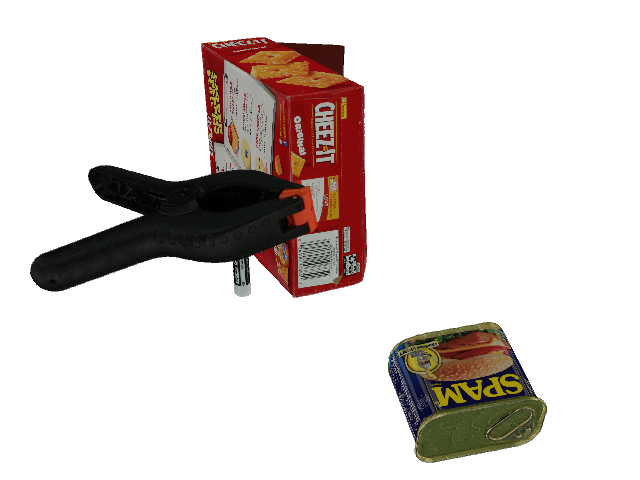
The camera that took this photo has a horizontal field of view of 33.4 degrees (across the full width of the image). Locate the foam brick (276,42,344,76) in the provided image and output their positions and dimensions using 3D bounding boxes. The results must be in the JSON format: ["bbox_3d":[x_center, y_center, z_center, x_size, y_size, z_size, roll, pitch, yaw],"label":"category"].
[{"bbox_3d":[-0.018,-0.188,1.158,0.078,0.051,0.053,0,11,-15],"label":"foam brick"}]

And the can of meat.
[{"bbox_3d":[0.110,0.114,0.822,0.102,0.057,0.084,-8,44,-12],"label":"can of meat"}]

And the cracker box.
[{"bbox_3d":[-0.033,-0.071,0.895,0.072,0.164,0.214,-10,24,-20],"label":"cracker box"}]

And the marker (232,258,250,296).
[{"bbox_3d":[-0.089,0.009,1.181,0.020,0.121,0.020,0,34,0],"label":"marker"}]

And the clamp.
[{"bbox_3d":[-0.091,-0.008,0.653,0.172,0.039,0.120,0,41,22],"label":"clamp"}]
